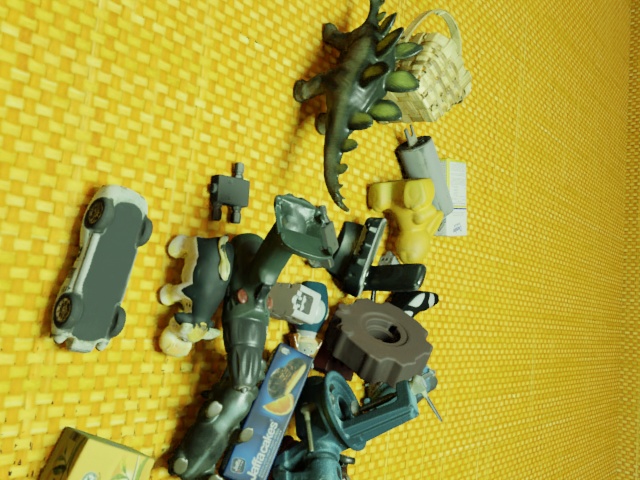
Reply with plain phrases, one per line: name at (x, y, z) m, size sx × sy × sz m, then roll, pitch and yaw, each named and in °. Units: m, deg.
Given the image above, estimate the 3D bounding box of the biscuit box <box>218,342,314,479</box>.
biscuit box at (-0.077, 0.255, 0.785) m, size 0.063 × 0.059 × 0.202 m, roll 26°, pitch 62°, yaw -5°

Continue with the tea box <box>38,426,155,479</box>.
tea box at (-0.277, 0.312, 0.608) m, size 0.098 × 0.068 × 0.169 m, roll 39°, pitch 63°, yaw -40°

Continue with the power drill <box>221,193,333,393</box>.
power drill at (-0.066, 0.056, 0.707) m, size 0.086 × 0.207 × 0.232 m, roll 13°, pitch 43°, yaw -23°

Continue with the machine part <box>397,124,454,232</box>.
machine part at (0.226, -0.130, 1.140) m, size 0.079 × 0.079 × 0.243 m, roll -44°, pitch 119°, yaw -38°

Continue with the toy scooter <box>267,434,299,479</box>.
toy scooter at (-0.081, 0.392, 0.808) m, size 0.135 × 0.075 × 0.183 m, roll 13°, pitch 83°, yaw -50°

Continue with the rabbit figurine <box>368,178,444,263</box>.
rabbit figurine at (0.177, -0.036, 1.069) m, size 0.162 × 0.122 × 0.173 m, roll -10°, pitch 93°, yaw -63°

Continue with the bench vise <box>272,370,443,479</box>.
bench vise at (0.045, 0.267, 0.762) m, size 0.128 × 0.241 × 0.224 m, roll 56°, pitch 16°, yaw -22°

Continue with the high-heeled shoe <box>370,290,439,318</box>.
high-heeled shoe at (0.162, 0.170, 1.068) m, size 0.248 × 0.086 × 0.145 m, roll 7°, pitch 86°, yaw -41°

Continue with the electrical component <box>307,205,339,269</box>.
electrical component at (-0.001, -0.002, 0.925) m, size 0.078 × 0.045 × 0.102 m, roll -60°, pitch 138°, yaw -66°

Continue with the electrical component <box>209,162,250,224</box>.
electrical component at (-0.135, -0.072, 0.796) m, size 0.063 × 0.021 × 0.094 m, roll 10°, pitch 82°, yaw -46°

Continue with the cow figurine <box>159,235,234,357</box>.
cow figurine at (-0.159, 0.075, 0.714) m, size 0.068 × 0.098 × 0.167 m, roll 20°, pitch 74°, yaw -50°

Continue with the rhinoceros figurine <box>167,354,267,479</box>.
rhinoceros figurine at (-0.134, 0.242, 0.735) m, size 0.073 × 0.112 × 0.190 m, roll 32°, pitch 78°, yaw -12°

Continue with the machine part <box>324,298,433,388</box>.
machine part at (0.100, 0.165, 0.896) m, size 0.179 × 0.180 × 0.056 m, roll -12°, pitch 130°, yaw -46°

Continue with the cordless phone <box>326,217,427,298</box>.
cordless phone at (0.115, 0.027, 0.943) m, size 0.088 × 0.184 × 0.146 m, roll 40°, pitch 62°, yaw -34°

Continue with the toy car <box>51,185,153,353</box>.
toy car at (-0.259, 0.033, 0.641) m, size 0.073 × 0.056 × 0.201 m, roll 29°, pitch 70°, yaw -50°

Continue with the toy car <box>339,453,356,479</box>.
toy car at (0.023, 0.408, 0.897) m, size 0.202 × 0.053 × 0.089 m, roll 48°, pitch 51°, yaw -64°

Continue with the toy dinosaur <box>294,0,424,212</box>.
toy dinosaur at (0.058, -0.248, 0.877) m, size 0.105 × 0.199 × 0.471 m, roll 31°, pitch 66°, yaw -39°

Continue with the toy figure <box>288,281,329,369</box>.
toy figure at (-0.023, 0.146, 0.888) m, size 0.057 × 0.064 × 0.154 m, roll 69°, pitch 29°, yaw -74°

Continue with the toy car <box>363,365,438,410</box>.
toy car at (0.141, 0.277, 1.021) m, size 0.109 × 0.161 × 0.103 m, roll -15°, pitch 56°, yaw -40°
